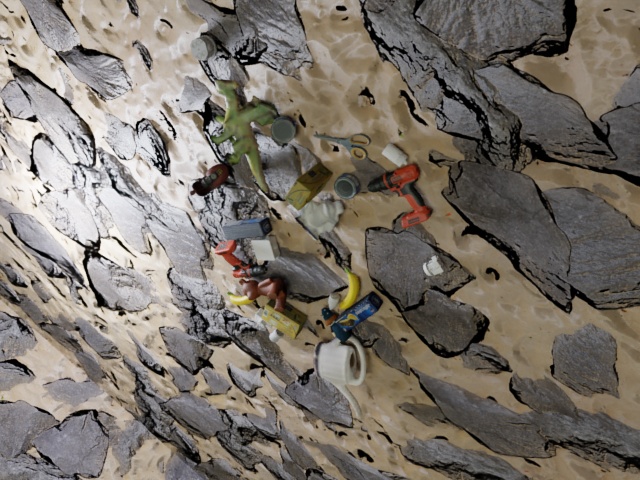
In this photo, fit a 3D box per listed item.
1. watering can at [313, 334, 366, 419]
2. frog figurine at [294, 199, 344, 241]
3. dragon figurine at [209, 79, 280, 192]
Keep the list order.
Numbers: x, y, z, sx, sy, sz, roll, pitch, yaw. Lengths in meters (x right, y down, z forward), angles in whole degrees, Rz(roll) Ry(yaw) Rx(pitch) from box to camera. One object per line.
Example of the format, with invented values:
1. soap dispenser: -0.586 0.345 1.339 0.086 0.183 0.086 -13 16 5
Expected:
1. watering can: 0.080 0.539 2.075 0.224 0.104 0.345 4 98 27
2. frog figurine: 0.006 -0.091 1.814 0.159 0.122 0.138 -42 82 3
3. dragon figurine: -0.237 -0.379 1.788 0.240 0.125 0.407 -32 107 30
